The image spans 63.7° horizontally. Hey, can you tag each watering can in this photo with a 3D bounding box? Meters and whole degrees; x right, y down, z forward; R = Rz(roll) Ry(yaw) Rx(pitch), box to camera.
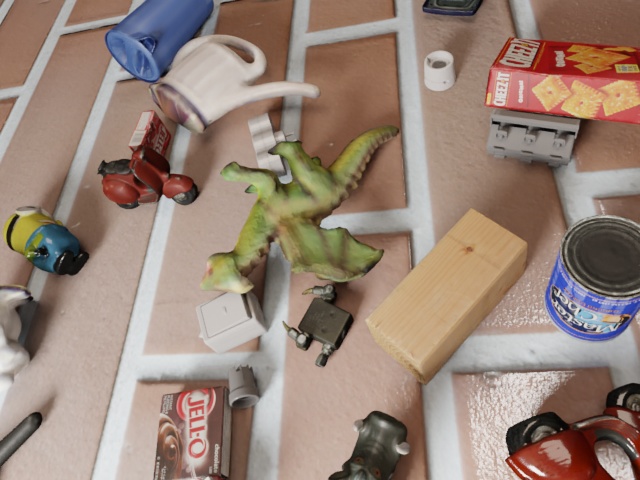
[{"bbox_3d":[-0.182,-0.291,0.981,0.352,0.102,0.226,35,74,31],"label":"watering can"}]

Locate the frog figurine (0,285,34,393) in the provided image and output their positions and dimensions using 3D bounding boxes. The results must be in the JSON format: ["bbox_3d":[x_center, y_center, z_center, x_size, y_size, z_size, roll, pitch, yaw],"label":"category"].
[{"bbox_3d":[-0.507,0.152,0.789,0.136,0.122,0.162,-20,59,43],"label":"frog figurine"}]

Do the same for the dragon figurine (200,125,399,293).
[{"bbox_3d":[0.002,-0.039,0.778,0.413,0.119,0.247,-23,64,-16],"label":"dragon figurine"}]
